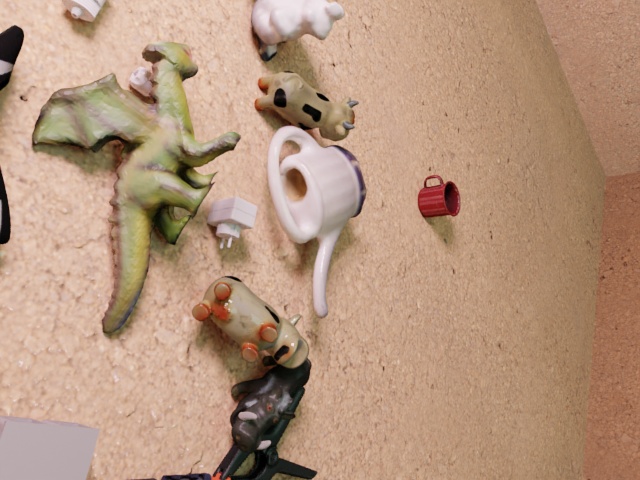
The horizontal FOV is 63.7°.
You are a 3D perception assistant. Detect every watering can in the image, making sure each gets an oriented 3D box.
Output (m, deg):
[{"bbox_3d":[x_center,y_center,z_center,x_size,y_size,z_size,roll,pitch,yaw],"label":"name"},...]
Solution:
[{"bbox_3d":[0.003,-0.049,0.972,0.227,0.103,0.345,-25,102,-49],"label":"watering can"}]

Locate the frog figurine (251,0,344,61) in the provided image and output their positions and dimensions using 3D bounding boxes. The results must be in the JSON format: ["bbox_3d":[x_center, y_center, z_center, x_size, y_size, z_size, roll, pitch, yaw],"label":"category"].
[{"bbox_3d":[-0.044,-0.414,0.947,0.140,0.158,0.121,-41,113,-44],"label":"frog figurine"}]

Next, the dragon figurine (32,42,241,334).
[{"bbox_3d":[-0.266,-0.104,0.706,0.241,0.121,0.416,35,71,-19],"label":"dragon figurine"}]
